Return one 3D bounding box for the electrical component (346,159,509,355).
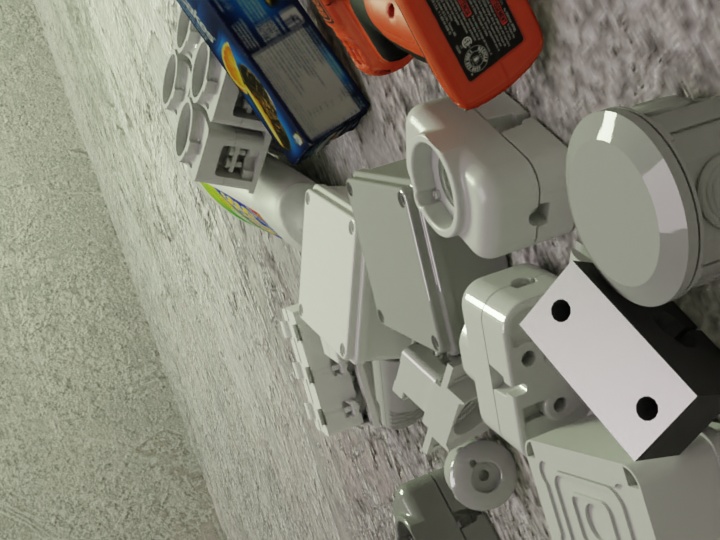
[{"bbox_3d":[0.044,-0.013,0.678,0.109,0.056,0.108,-158,52,-68],"label":"electrical component"}]

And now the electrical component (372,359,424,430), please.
[{"bbox_3d":[0.033,0.089,0.840,0.043,0.043,0.081,-130,28,-51],"label":"electrical component"}]

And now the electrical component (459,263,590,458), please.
[{"bbox_3d":[0.093,0.048,0.594,0.059,0.054,0.095,-145,40,-63],"label":"electrical component"}]

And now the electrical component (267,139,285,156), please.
[{"bbox_3d":[-0.071,-0.128,0.938,0.055,0.048,0.066,-123,21,-60],"label":"electrical component"}]

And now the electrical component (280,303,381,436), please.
[{"bbox_3d":[-0.025,0.084,0.982,0.079,0.063,0.121,-171,64,-71],"label":"electrical component"}]

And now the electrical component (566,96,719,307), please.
[{"bbox_3d":[0.122,-0.030,0.430,0.080,0.051,0.080,162,90,-73],"label":"electrical component"}]

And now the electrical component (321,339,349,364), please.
[{"bbox_3d":[-0.006,0.034,0.898,0.076,0.047,0.083,-156,50,-67],"label":"electrical component"}]

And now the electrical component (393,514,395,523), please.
[{"bbox_3d":[0.056,0.210,0.904,0.046,0.040,0.040,4,112,66],"label":"electrical component"}]

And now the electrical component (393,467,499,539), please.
[{"bbox_3d":[0.066,0.207,0.833,0.053,0.059,0.095,97,150,-54],"label":"electrical component"}]

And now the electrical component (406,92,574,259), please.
[{"bbox_3d":[0.064,-0.052,0.571,0.095,0.059,0.053,-126,24,-45],"label":"electrical component"}]

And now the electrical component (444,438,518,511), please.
[{"bbox_3d":[0.079,0.139,0.750,0.062,0.048,0.048,179,73,-79],"label":"electrical component"}]

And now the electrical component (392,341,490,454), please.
[{"bbox_3d":[0.058,0.078,0.718,0.064,0.042,0.081,42,135,34],"label":"electrical component"}]

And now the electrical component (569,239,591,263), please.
[{"bbox_3d":[0.116,0.011,0.512,0.040,0.040,0.046,-131,33,-52],"label":"electrical component"}]

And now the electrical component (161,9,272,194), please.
[{"bbox_3d":[-0.122,-0.162,0.923,0.186,0.060,0.105,-115,39,-51],"label":"electrical component"}]

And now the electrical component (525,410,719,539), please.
[{"bbox_3d":[0.137,0.112,0.518,0.113,0.057,0.078,174,79,-73],"label":"electrical component"}]

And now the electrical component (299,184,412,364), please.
[{"bbox_3d":[0.000,0.000,0.792,0.109,0.056,0.108,-143,54,-62],"label":"electrical component"}]
